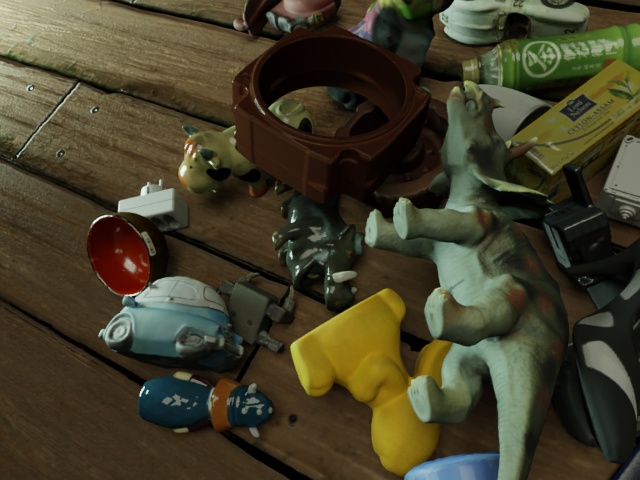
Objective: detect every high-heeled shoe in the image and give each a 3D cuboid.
[{"bbox_3d":[0.289,0.076,0.446,0.145,0.086,0.249,-8,35,24],"label":"high-heeled shoe"}]

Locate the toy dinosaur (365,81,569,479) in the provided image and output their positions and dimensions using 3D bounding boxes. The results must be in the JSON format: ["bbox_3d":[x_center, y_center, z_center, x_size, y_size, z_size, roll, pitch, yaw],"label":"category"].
[{"bbox_3d":[0.163,0.047,0.503,0.192,0.131,0.405,-3,62,-14],"label":"toy dinosaur"}]

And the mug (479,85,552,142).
[{"bbox_3d":[0.236,-0.161,0.687,0.109,0.080,0.107,-34,52,-19],"label":"mug"}]

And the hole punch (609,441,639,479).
[{"bbox_3d":[0.315,0.237,0.453,0.116,0.092,0.142,39,74,24],"label":"hole punch"}]

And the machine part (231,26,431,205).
[{"bbox_3d":[0.012,-0.155,0.637,0.201,0.087,0.201,33,62,16],"label":"machine part"}]

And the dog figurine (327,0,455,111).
[{"bbox_3d":[0.082,-0.284,0.708,0.192,0.219,0.108,-1,59,13],"label":"dog figurine"}]

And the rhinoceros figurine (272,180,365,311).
[{"bbox_3d":[-0.001,-0.002,0.668,0.112,0.073,0.190,-8,59,-2],"label":"rhinoceros figurine"}]

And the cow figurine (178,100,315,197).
[{"bbox_3d":[-0.098,-0.122,0.719,0.195,0.127,0.086,-30,57,-6],"label":"cow figurine"}]

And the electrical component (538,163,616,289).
[{"bbox_3d":[0.269,-0.017,0.568,0.048,0.119,0.075,-26,19,7],"label":"electrical component"}]

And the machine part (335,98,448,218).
[{"bbox_3d":[0.104,-0.115,0.706,0.179,0.056,0.179,-6,60,11],"label":"machine part"}]

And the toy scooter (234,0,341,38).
[{"bbox_3d":[-0.064,-0.376,0.874,0.184,0.075,0.135,33,74,30],"label":"toy scooter"}]

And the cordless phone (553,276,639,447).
[{"bbox_3d":[0.291,0.100,0.547,0.147,0.088,0.184,-18,49,5],"label":"cordless phone"}]

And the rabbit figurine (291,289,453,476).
[{"bbox_3d":[0.070,0.149,0.561,0.162,0.121,0.173,-25,74,-11],"label":"rabbit figurine"}]

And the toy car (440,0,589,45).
[{"bbox_3d":[0.268,-0.309,0.756,0.202,0.073,0.056,14,66,20],"label":"toy car"}]

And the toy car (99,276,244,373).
[{"bbox_3d":[-0.164,0.093,0.623,0.162,0.109,0.103,-3,64,24],"label":"toy car"}]

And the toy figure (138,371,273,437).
[{"bbox_3d":[-0.125,0.182,0.605,0.155,0.064,0.058,1,26,9],"label":"toy figure"}]

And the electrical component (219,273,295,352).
[{"bbox_3d":[-0.077,0.083,0.656,0.102,0.045,0.078,17,96,24],"label":"electrical component"}]

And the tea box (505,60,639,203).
[{"bbox_3d":[0.305,-0.118,0.635,0.170,0.098,0.068,-36,61,-8],"label":"tea box"}]
